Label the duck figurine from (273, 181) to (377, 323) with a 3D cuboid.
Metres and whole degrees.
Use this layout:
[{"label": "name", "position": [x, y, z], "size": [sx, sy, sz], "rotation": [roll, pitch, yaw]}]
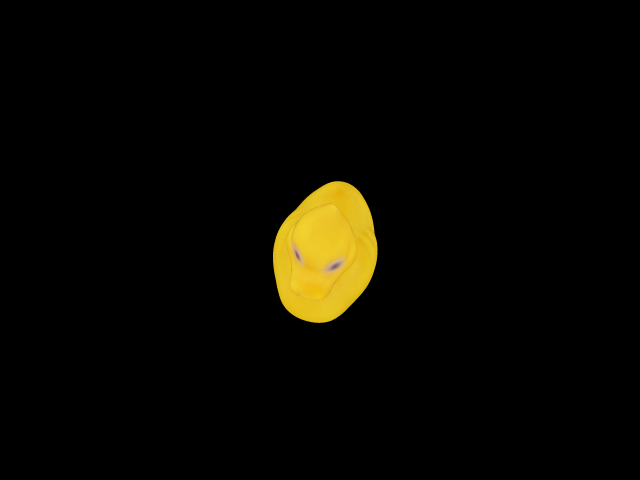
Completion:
[{"label": "duck figurine", "position": [0.004, 0.001, 0.400], "size": [0.077, 0.086, 0.104], "rotation": [17, 75, 5]}]
